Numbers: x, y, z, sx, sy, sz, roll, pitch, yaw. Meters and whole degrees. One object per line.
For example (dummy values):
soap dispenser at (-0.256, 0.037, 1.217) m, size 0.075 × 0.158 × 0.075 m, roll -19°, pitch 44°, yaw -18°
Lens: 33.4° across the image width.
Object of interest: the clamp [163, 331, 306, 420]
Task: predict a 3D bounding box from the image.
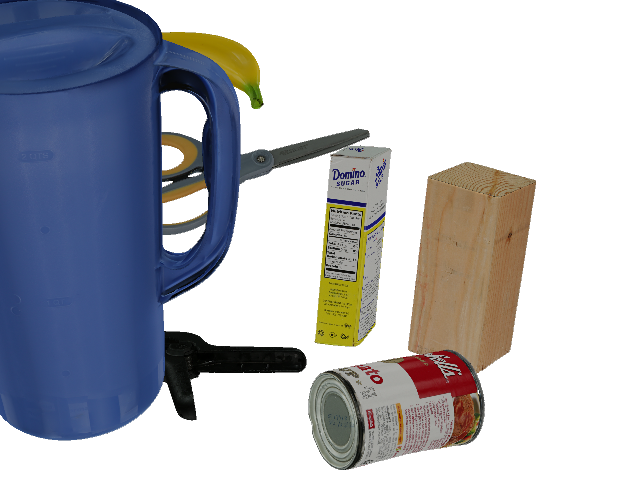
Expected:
clamp at (-0.143, 0.128, 1.087) m, size 0.210 × 0.036 × 0.164 m, roll 9°, pitch 18°, yaw 34°

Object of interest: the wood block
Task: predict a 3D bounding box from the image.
wood block at (0.166, 0.029, 1.178) m, size 0.090 × 0.206 × 0.090 m, roll 19°, pitch 25°, yaw 33°

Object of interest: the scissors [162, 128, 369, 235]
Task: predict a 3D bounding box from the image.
scissors at (-0.065, -0.071, 0.834) m, size 0.201 × 0.096 × 0.016 m, roll -33°, pitch -20°, yaw -27°

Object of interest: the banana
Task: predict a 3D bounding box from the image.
banana at (-0.136, -0.165, 0.986) m, size 0.198 × 0.037 × 0.069 m, roll 9°, pitch 45°, yaw 18°

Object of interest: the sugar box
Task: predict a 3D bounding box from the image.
sugar box at (0.030, 0.003, 0.993) m, size 0.048 × 0.176 × 0.093 m, roll 5°, pitch 11°, yaw 14°

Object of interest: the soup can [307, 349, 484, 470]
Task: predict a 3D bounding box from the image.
soup can at (0.051, 0.115, 0.729) m, size 0.102 × 0.068 × 0.069 m, roll -6°, pitch 3°, yaw -30°

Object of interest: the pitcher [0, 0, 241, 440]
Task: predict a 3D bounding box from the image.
pitcher at (-0.138, -0.007, 0.606) m, size 0.144 × 0.243 × 0.149 m, roll -28°, pitch 43°, yaw -36°
